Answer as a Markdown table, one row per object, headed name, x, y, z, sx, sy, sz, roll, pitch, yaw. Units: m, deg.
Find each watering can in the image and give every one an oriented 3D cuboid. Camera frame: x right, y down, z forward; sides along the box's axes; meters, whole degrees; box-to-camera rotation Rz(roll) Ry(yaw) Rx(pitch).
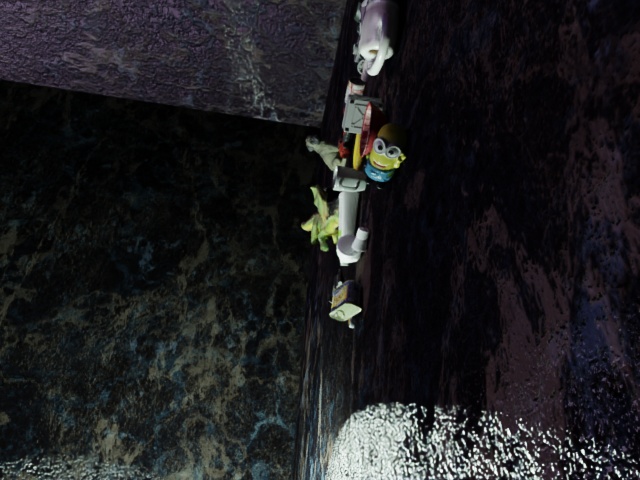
| name | x | y | z | sx | sy | sz | roll | pitch | yaw |
| --- | --- | --- | --- | --- | --- | --- | --- | --- | --- |
| watering can | 0.168 | -0.597 | 1.533 | 0.104 | 0.224 | 0.349 | 9 | 5 | -5 |

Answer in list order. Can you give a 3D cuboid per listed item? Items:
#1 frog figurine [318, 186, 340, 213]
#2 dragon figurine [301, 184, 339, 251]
| name | x | y | z | sx | sy | sz | roll | pitch | yaw |
| --- | --- | --- | --- | --- | --- | --- | --- | --- | --- |
| frog figurine | 0.052 | -0.140 | 2.105 | 0.124 | 0.139 | 0.156 | 31 | -28 | 23 |
| dragon figurine | 0.006 | -0.100 | 1.994 | 0.123 | 0.239 | 0.414 | -13 | 23 | -27 |
